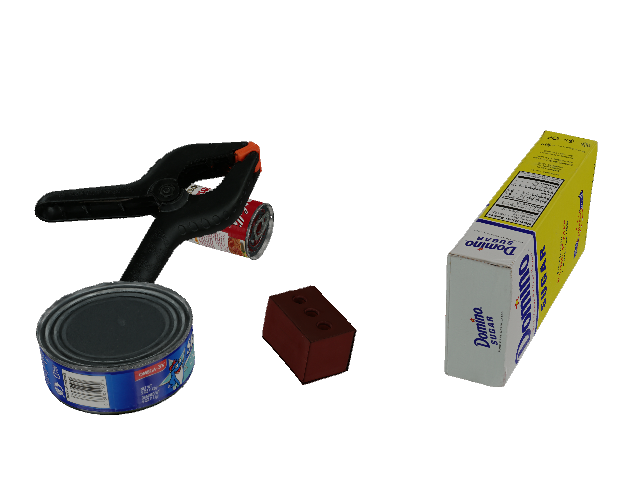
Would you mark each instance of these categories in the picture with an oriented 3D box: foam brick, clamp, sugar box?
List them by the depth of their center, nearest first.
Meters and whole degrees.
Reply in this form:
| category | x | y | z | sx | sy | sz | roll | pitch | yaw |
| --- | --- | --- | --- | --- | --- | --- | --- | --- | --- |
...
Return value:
| category | x | y | z | sx | sy | sz | roll | pitch | yaw |
| --- | --- | --- | --- | --- | --- | --- | --- | --- | --- |
| sugar box | 0.133 | 0.008 | 0.693 | 0.048 | 0.093 | 0.176 | 12 | 36 | 23 |
| clamp | -0.124 | -0.029 | 0.797 | 0.171 | 0.120 | 0.039 | -39 | -20 | -27 |
| foam brick | -0.011 | 0.087 | 0.995 | 0.052 | 0.051 | 0.078 | -13 | 38 | -31 |

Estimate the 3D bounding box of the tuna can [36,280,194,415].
| category | x | y | z | sx | sy | sz | roll | pitch | yaw |
| --- | --- | --- | --- | --- | --- | --- | --- | --- | --- |
| tuna can | -0.113 | 0.059 | 0.598 | 0.086 | 0.034 | 0.086 | -1 | 30 | 0 |

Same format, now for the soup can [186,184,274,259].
| category | x | y | z | sx | sy | sz | roll | pitch | yaw |
| --- | --- | --- | --- | --- | --- | --- | --- | --- | --- |
| soup can | -0.114 | -0.023 | 1.248 | 0.102 | 0.068 | 0.068 | 16 | 5 | 19 |
